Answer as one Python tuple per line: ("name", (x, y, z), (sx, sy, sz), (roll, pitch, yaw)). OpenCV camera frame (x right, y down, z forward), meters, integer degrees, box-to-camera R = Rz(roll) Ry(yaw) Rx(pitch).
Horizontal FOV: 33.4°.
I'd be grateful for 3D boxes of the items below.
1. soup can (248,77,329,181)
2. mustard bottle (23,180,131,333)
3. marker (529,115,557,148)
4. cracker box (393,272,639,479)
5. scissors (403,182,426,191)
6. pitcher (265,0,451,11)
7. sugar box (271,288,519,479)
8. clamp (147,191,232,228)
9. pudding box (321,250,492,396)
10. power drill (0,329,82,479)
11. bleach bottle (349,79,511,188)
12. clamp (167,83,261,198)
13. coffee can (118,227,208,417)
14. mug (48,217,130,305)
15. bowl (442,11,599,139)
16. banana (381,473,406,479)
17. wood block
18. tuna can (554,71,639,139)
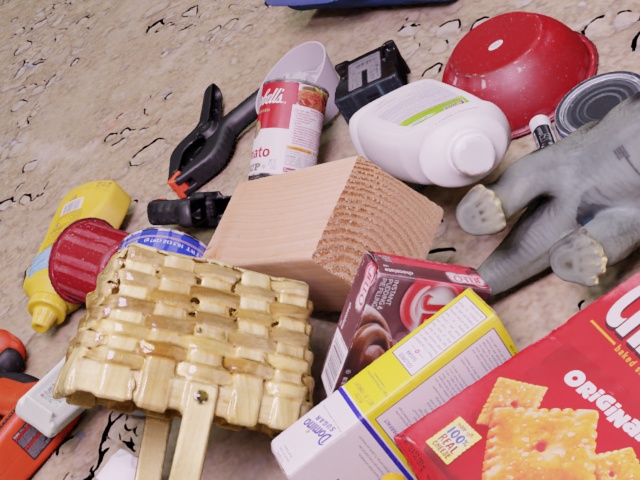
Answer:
("soup can", (-0.031, -0.102, 1.062), (0.069, 0.068, 0.102), (0, 77, 40))
("mustard bottle", (-0.272, 0.022, 1.158), (0.096, 0.058, 0.191), (-18, 38, 30))
("marker", (0.198, -0.066, 0.903), (0.020, 0.020, 0.121), (-24, 37, 16))
("cracker box", (0.173, 0.129, 0.655), (0.213, 0.072, 0.164), (-35, 35, 0))
("scissors", (0.040, -0.028, 0.994), (0.096, 0.016, 0.201), (12, 57, 46))
("pitcher", (0.053, -0.325, 1.232), (0.243, 0.144, 0.149), (13, 91, 43))
("sugar box", (0.061, 0.123, 0.738), (0.176, 0.093, 0.048), (-36, 35, 0))
("clamp", (-0.117, -0.029, 1.050), (0.164, 0.036, 0.210), (-6, 4, -43))
("pudding box", (0.059, 0.067, 0.763), (0.039, 0.090, 0.114), (-113, 38, -55))
("power drill", (-0.328, 0.175, 1.030), (0.188, 0.057, 0.184), (13, 57, 47))
("bleach bottle", (0.090, -0.081, 0.868), (0.102, 0.068, 0.251), (-28, 13, 1))
("clamp", (-0.112, -0.121, 1.208), (0.120, 0.039, 0.171), (-10, 48, 42))
("coffee can", (-0.152, 0.073, 0.963), (0.103, 0.102, 0.140), (-16, 40, 26))
("mug", (-0.205, 0.025, 1.085), (0.082, 0.093, 0.117), (15, 31, 42))
("bowl", (0.175, -0.165, 1.006), (0.162, 0.055, 0.162), (-23, 38, 19))
("banana", (-0.001, 0.238, 0.686), (0.197, 0.069, 0.037), (-39, -2, -15))
("wood block", (-0.005, 0.002, 0.872), (0.206, 0.090, 0.090), (-7, 56, 61))
("tuna can", (0.242, -0.103, 0.897), (0.086, 0.033, 0.086), (-22, 37, 18))
